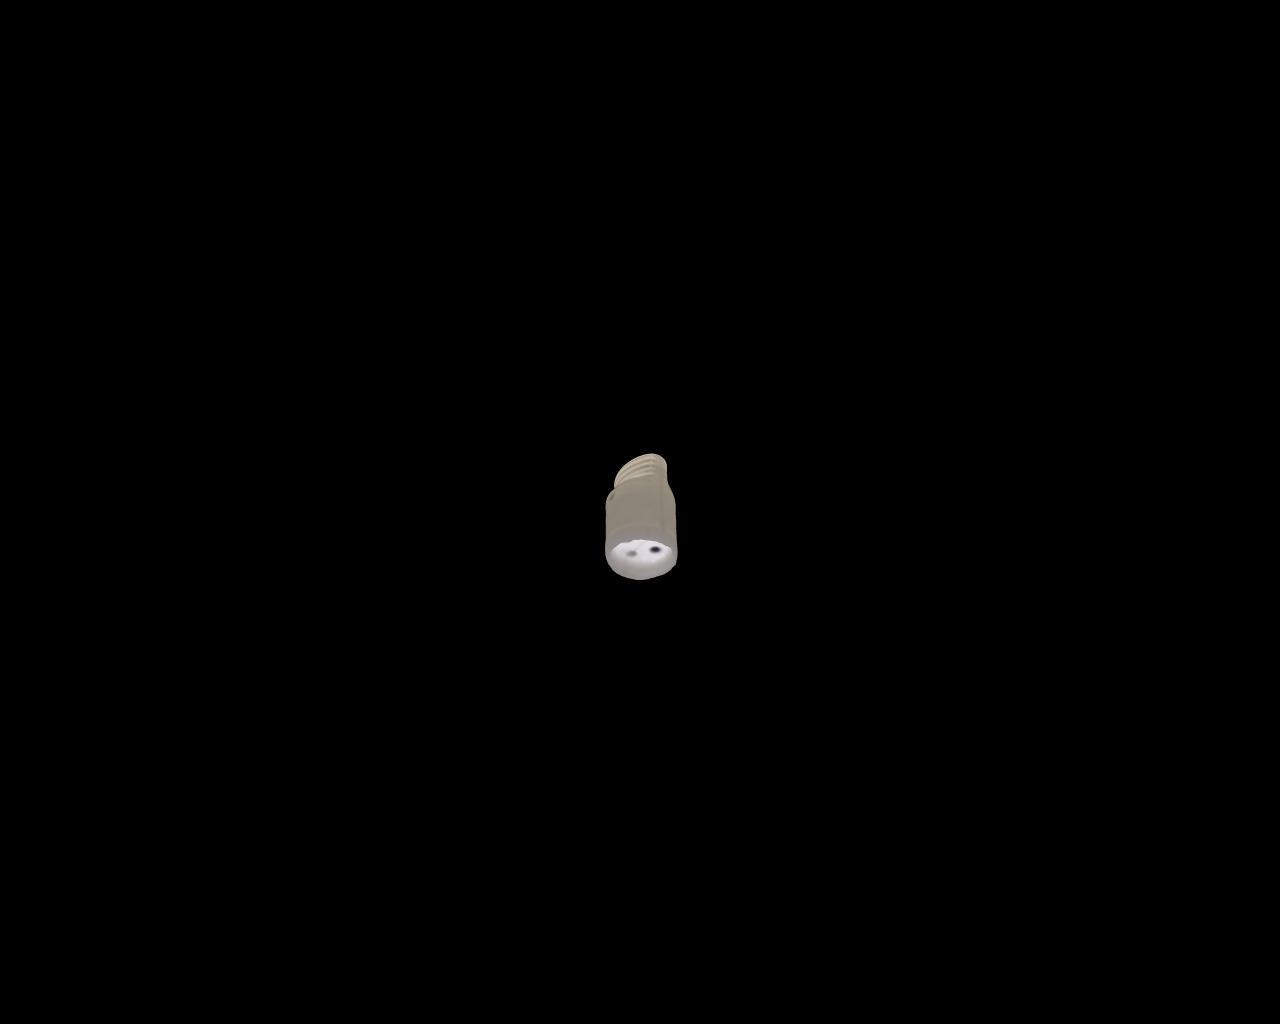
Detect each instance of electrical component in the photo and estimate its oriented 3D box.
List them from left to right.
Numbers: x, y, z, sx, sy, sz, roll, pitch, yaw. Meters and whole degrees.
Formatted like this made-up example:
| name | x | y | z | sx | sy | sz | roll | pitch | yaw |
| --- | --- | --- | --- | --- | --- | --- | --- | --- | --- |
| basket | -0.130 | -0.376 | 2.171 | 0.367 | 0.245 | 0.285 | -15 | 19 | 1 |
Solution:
| name | x | y | z | sx | sy | sz | roll | pitch | yaw |
| --- | --- | --- | --- | --- | --- | --- | --- | --- | --- |
| electrical component | 0.001 | -0.003 | 0.650 | 0.043 | 0.081 | 0.043 | 0 | -39 | 0 |
